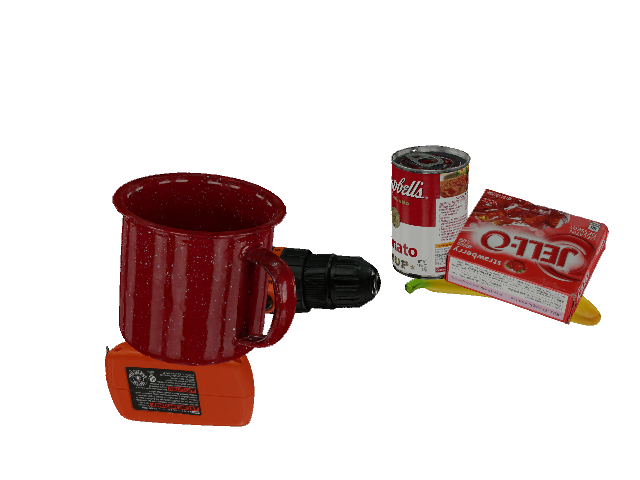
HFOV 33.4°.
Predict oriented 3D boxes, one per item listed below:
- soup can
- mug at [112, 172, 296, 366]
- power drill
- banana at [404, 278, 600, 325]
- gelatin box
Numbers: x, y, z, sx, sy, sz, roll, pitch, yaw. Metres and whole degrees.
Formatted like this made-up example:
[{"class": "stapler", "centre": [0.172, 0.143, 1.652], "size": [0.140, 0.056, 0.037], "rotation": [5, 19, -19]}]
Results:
[{"class": "soup can", "centre": [0.096, -0.025, 0.936], "size": [0.068, 0.102, 0.068], "rotation": [-1, 23, 0]}, {"class": "mug", "centre": [-0.059, 0.020, 0.582], "size": [0.117, 0.081, 0.093], "rotation": [22, 27, 33]}, {"class": "power drill", "centre": [-0.059, 0.061, 0.777], "size": [0.184, 0.057, 0.187], "rotation": [-1, 24, 15]}, {"class": "banana", "centre": [0.190, 0.052, 1.106], "size": [0.198, 0.037, 0.069], "rotation": [8, 40, 12]}, {"class": "gelatin box", "centre": [0.137, 0.008, 0.710], "size": [0.089, 0.030, 0.073], "rotation": [19, 48, 20]}]
